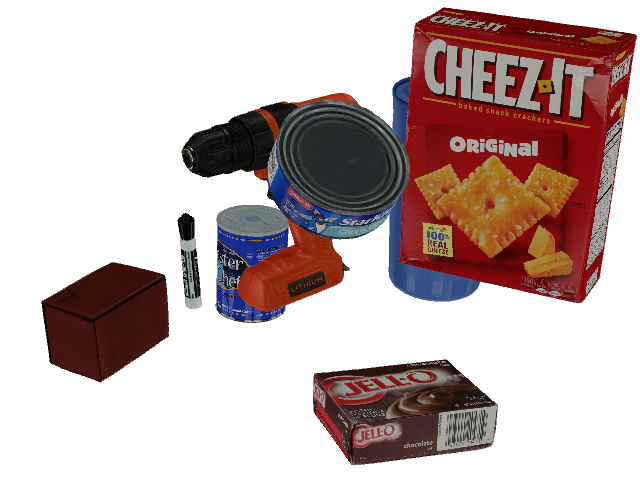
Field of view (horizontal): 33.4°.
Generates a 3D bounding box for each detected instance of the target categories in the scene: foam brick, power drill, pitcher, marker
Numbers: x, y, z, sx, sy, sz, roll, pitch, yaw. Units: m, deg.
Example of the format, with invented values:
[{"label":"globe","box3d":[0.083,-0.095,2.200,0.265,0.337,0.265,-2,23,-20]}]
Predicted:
[{"label":"foam brick","box3d":[-0.154,0.057,0.774,0.053,0.051,0.078,13,29,30]},{"label":"power drill","box3d":[-0.040,-0.033,0.974,0.184,0.188,0.057,-18,33,-32]},{"label":"pitcher","box3d":[0.133,-0.054,1.192,0.149,0.243,0.145,-6,28,-17]},{"label":"marker","box3d":[-0.147,0.023,1.197,0.020,0.121,0.020,-1,32,0]}]

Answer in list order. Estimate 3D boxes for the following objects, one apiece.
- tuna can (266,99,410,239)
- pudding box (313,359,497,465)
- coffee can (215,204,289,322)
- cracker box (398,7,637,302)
[{"label":"tuna can","box3d":[0.010,-0.044,0.665,0.086,0.086,0.034,0,-31,-19]},{"label":"pudding box","box3d":[0.060,0.123,0.783,0.113,0.039,0.090,-2,17,-18]},{"label":"coffee can","box3d":[-0.098,0.032,1.521,0.103,0.140,0.103,3,23,-1]},{"label":"cracker box","box3d":[0.154,-0.069,0.871,0.164,0.214,0.072,14,28,24]}]
